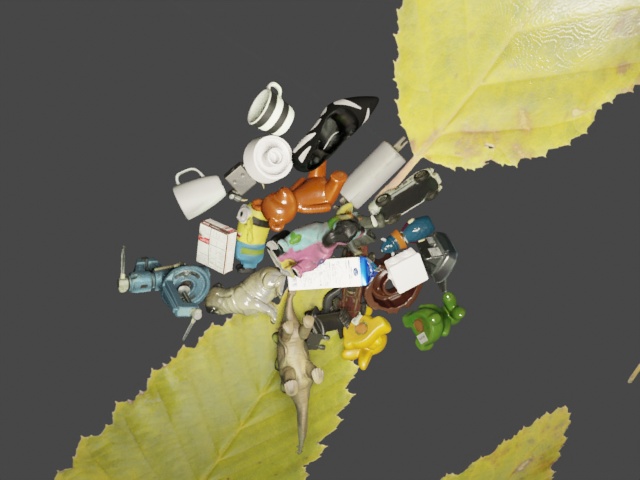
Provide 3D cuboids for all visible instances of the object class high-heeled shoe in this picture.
[{"bbox_3d":[0.040,-0.242,1.213,0.249,0.145,0.086,-33,121,5],"label":"high-heeled shoe"}]

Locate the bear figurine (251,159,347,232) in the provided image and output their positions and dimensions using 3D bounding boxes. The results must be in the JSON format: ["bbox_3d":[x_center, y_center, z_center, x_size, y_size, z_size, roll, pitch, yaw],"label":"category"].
[{"bbox_3d":[-0.052,-0.109,1.249,0.196,0.120,0.131,-18,142,-32],"label":"bear figurine"}]

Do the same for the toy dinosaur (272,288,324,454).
[{"bbox_3d":[-0.063,0.348,1.434,0.105,0.198,0.471,-1,84,-15],"label":"toy dinosaur"}]

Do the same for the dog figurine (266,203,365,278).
[{"bbox_3d":[-0.003,-0.004,1.288,0.219,0.192,0.108,-30,101,-19],"label":"dog figurine"}]

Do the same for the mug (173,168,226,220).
[{"bbox_3d":[-0.278,-0.115,1.239,0.107,0.081,0.109,-23,83,-8],"label":"mug"}]

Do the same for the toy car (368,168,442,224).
[{"bbox_3d":[0.221,-0.111,1.382,0.202,0.056,0.073,-32,113,1],"label":"toy car"}]

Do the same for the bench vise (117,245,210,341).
[{"bbox_3d":[-0.346,0.114,1.249,0.223,0.241,0.128,9,111,-37],"label":"bench vise"}]

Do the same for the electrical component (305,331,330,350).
[{"bbox_3d":[-0.021,0.286,1.537,0.094,0.021,0.063,14,113,-22],"label":"electrical component"}]

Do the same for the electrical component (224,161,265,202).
[{"bbox_3d":[-0.179,-0.138,1.264,0.102,0.045,0.078,-34,121,3],"label":"electrical component"}]

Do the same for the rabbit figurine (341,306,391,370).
[{"bbox_3d":[0.139,0.283,1.518,0.162,0.122,0.173,-61,148,-9],"label":"rabbit figurine"}]

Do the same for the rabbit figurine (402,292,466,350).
[{"bbox_3d":[0.347,0.215,1.552,0.170,0.121,0.159,-16,150,-35],"label":"rabbit figurine"}]

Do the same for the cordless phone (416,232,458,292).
[{"bbox_3d":[0.327,0.085,1.456,0.089,0.147,0.184,-16,119,3],"label":"cordless phone"}]

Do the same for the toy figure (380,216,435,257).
[{"bbox_3d":[0.231,-0.010,1.434,0.154,0.064,0.057,-29,158,6],"label":"toy figure"}]

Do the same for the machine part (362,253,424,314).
[{"bbox_3d":[0.199,0.119,1.492,0.179,0.056,0.179,-6,116,-13],"label":"machine part"}]

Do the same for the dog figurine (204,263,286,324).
[{"bbox_3d":[-0.190,0.120,1.373,0.191,0.121,0.172,15,79,-4],"label":"dog figurine"}]

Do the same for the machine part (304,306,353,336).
[{"bbox_3d":[0.021,0.214,1.436,0.139,0.039,0.084,-12,102,39],"label":"machine part"}]

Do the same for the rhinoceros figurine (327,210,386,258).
[{"bbox_3d":[0.075,-0.021,1.361,0.190,0.073,0.112,-13,104,14],"label":"rhinoceros figurine"}]

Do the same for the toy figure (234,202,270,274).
[{"bbox_3d":[-0.166,-0.008,1.314,0.089,0.082,0.180,-9,113,-42],"label":"toy figure"}]

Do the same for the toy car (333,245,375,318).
[{"bbox_3d":[0.090,0.110,1.424,0.089,0.053,0.202,12,100,14],"label":"toy car"}]

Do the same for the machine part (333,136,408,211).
[{"bbox_3d":[0.125,-0.159,1.318,0.079,0.079,0.243,39,101,-28],"label":"machine part"}]
